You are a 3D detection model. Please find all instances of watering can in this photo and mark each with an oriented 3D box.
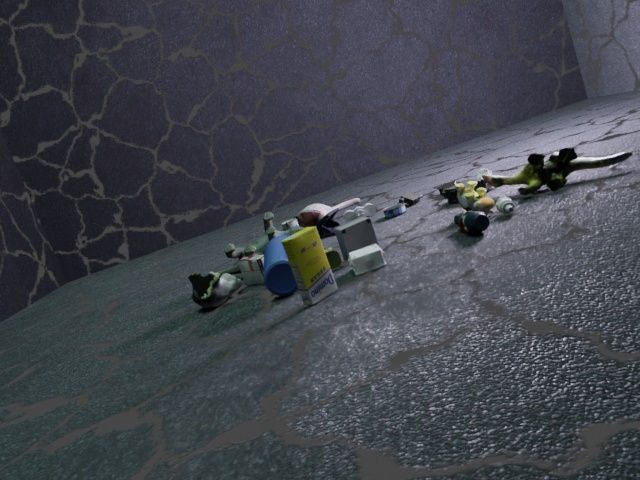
[{"bbox_3d":[0.007,-0.117,2.325,0.346,0.103,0.227,-17,12,14],"label":"watering can"}]

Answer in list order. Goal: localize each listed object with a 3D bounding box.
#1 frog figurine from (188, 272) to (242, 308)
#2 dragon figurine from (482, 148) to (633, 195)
[{"bbox_3d":[-0.319,0.160,1.616,0.136,0.125,0.157,-25,-29,19],"label":"frog figurine"},{"bbox_3d":[0.726,-0.220,1.624,0.409,0.122,0.244,-8,5,14],"label":"dragon figurine"}]
